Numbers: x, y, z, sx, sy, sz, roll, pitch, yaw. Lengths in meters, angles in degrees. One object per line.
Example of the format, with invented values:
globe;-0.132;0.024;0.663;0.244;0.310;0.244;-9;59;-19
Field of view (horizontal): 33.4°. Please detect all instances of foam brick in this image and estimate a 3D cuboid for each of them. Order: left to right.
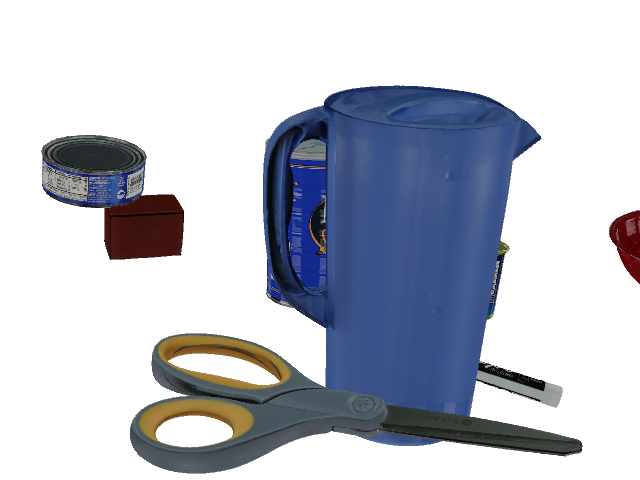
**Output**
foam brick;-0.187;-0.015;1.128;0.078;0.051;0.053;-4;24;-17

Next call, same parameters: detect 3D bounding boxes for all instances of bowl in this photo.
bowl;0.392;0.021;1.155;0.162;0.055;0.162;0;26;0

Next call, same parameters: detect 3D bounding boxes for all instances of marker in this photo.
marker;0.148;0.116;0.922;0.121;0.020;0.020;18;2;6

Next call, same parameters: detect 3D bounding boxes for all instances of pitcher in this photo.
pitcher;0.052;0.017;0.753;0.149;0.243;0.144;16;23;33

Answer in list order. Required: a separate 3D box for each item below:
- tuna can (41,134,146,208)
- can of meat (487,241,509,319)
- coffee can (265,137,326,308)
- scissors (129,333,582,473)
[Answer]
tuna can;-0.190;-0.058;0.894;0.086;0.034;0.086;7;24;-3
can of meat;0.155;0.034;1.189;0.057;0.084;0.102;-7;23;-37
coffee can;0.002;-0.020;0.952;0.103;0.140;0.103;1;15;0
scissors;0.004;0.086;0.469;0.202;0.016;0.096;15;34;22
